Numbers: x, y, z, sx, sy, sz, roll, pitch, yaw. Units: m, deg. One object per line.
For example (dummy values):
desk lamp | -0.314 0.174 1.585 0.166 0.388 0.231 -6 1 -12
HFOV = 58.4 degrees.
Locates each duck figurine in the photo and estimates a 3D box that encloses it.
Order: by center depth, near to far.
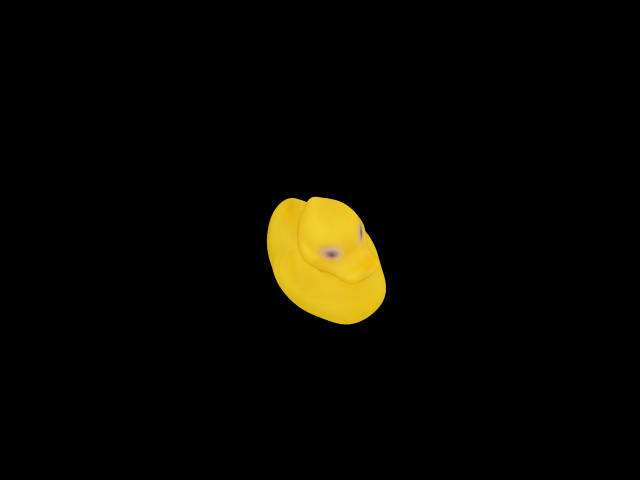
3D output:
duck figurine | 0.004 0.001 0.400 0.078 0.086 0.104 -36 66 -18
